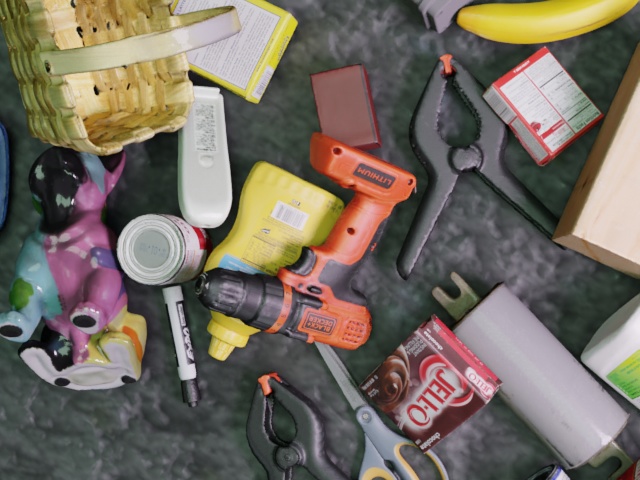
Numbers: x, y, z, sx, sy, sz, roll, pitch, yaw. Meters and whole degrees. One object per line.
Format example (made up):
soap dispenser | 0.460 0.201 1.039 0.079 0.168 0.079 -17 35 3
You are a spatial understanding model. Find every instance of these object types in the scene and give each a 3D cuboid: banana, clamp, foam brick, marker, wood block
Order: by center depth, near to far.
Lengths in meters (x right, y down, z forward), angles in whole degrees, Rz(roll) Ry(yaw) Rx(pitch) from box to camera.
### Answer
wood block | 0.295 -0.078 0.948 0.090 0.091 0.206 25 87 3
banana | 0.229 -0.220 0.997 0.198 0.037 0.070 -23 64 0
clamp | 0.148 -0.071 1.009 0.164 0.036 0.210 -4 87 0
foam brick | 0.026 -0.122 1.021 0.051 0.053 0.078 -12 86 8
clamp | -0.032 0.217 1.033 0.120 0.039 0.171 -29 78 7
marker | -0.137 0.106 1.059 0.020 0.020 0.121 -11 88 8

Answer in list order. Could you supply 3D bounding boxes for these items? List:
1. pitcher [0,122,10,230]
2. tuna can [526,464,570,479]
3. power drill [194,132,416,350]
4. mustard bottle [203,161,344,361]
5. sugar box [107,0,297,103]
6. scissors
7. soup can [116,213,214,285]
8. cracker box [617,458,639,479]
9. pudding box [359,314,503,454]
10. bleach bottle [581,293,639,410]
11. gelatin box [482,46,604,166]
pitcher | -0.403 -0.022 1.055 0.149 0.144 0.243 -1 93 21
tuna can | 0.195 0.244 0.974 0.086 0.086 0.034 -41 83 6
power drill | -0.006 0.001 0.974 0.184 0.057 0.188 18 101 -33
mustard bottle | -0.058 0.028 1.027 0.096 0.058 0.191 25 94 -12
sugar box | -0.121 -0.214 1.048 0.176 0.048 0.093 28 93 12
scissors | 0.037 0.189 1.034 0.202 0.016 0.096 43 96 7
soup can | -0.147 0.009 1.020 0.068 0.102 0.068 0 89 9
cracker box | 0.287 0.310 0.940 0.164 0.072 0.214 42 113 7
pudding box | 0.101 0.134 0.984 0.090 0.039 0.114 46 138 7
bleach bottle | 0.358 0.155 0.946 0.251 0.103 0.068 41 56 6
gelatin box | 0.207 -0.124 0.992 0.073 0.030 0.089 -36 84 -21
